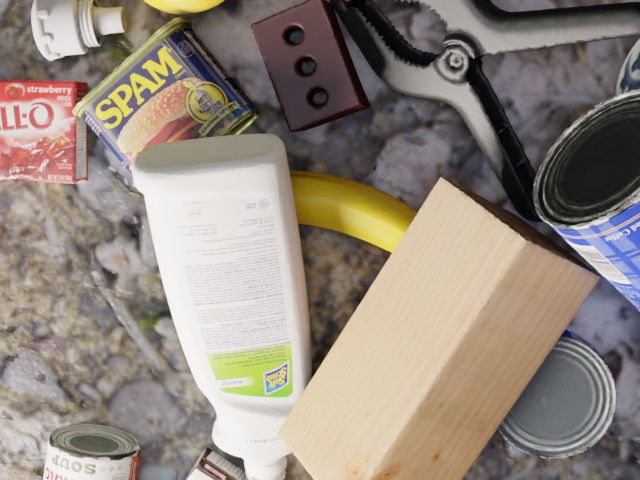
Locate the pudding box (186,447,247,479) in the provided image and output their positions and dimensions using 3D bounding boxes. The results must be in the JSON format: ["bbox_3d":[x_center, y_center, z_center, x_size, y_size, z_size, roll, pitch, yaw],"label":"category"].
[{"bbox_3d":[-0.078,0.225,0.785,0.090,0.039,0.113,32,103,4],"label":"pudding box"}]

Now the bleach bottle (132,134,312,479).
[{"bbox_3d":[-0.058,0.057,0.727,0.102,0.068,0.251,-6,113,0],"label":"bleach bottle"}]

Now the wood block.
[{"bbox_3d":[0.076,0.077,0.699,0.206,0.090,0.091,-59,43,11],"label":"wood block"}]

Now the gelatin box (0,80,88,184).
[{"bbox_3d":[-0.214,-0.079,0.773,0.089,0.030,0.073,3,97,9],"label":"gelatin box"}]

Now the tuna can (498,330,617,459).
[{"bbox_3d":[0.158,0.104,0.733,0.086,0.033,0.086,1,97,9],"label":"tuna can"}]

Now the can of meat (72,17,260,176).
[{"bbox_3d":[-0.105,-0.089,0.742,0.102,0.057,0.084,-39,92,12],"label":"can of meat"}]

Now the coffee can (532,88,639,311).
[{"bbox_3d":[0.213,-0.009,0.649,0.140,0.103,0.103,39,103,-26],"label":"coffee can"}]

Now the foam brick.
[{"bbox_3d":[-0.006,-0.117,0.724,0.053,0.051,0.078,-21,93,11],"label":"foam brick"}]

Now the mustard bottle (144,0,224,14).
[{"bbox_3d":[-0.079,-0.205,0.720,0.192,0.058,0.096,-15,81,11],"label":"mustard bottle"}]

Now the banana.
[{"bbox_3d":[-0.010,-0.016,0.747,0.198,0.037,0.069,-1,114,11],"label":"banana"}]

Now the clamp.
[{"bbox_3d":[0.096,-0.112,0.703,0.210,0.036,0.165,26,125,15],"label":"clamp"}]

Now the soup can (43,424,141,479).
[{"bbox_3d":[-0.171,0.194,0.781,0.068,0.068,0.102,11,98,8],"label":"soup can"}]
